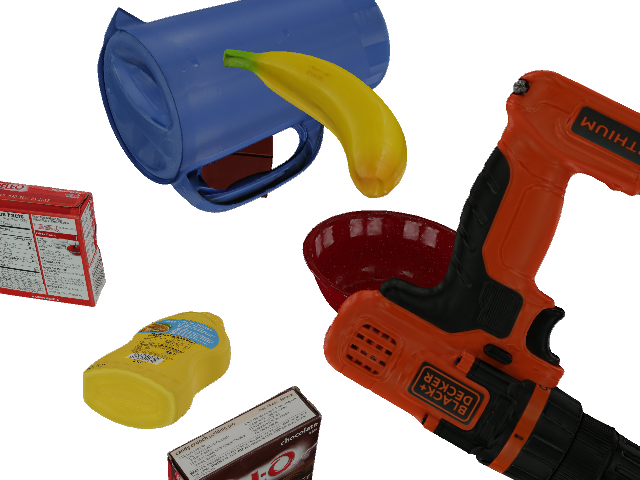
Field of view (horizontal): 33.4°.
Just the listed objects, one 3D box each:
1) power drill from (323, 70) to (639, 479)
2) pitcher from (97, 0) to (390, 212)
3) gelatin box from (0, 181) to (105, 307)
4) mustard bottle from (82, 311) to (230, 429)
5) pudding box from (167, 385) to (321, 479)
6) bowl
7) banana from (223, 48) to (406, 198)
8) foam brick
[{"bbox_3d":[0.118,0.026,0.523,0.184,0.188,0.057,29,7,5],"label":"power drill"},{"bbox_3d":[-0.056,-0.139,0.929,0.242,0.149,0.145,-24,43,-31],"label":"pitcher"},{"bbox_3d":[-0.193,0.002,0.746,0.073,0.089,0.030,7,42,7],"label":"gelatin box"},{"bbox_3d":[-0.141,0.113,1.027,0.096,0.058,0.191,9,20,18],"label":"mustard bottle"},{"bbox_3d":[-0.056,0.166,0.778,0.113,0.090,0.039,-27,55,-29],"label":"pudding box"},{"bbox_3d":[0.062,0.036,0.927,0.162,0.055,0.162,5,30,-3],"label":"bowl"},{"bbox_3d":[0.009,-0.076,0.664,0.069,0.037,0.198,-16,36,-24],"label":"banana"},{"bbox_3d":[-0.090,-0.082,1.136,0.078,0.051,0.053,5,30,-3],"label":"foam brick"}]
